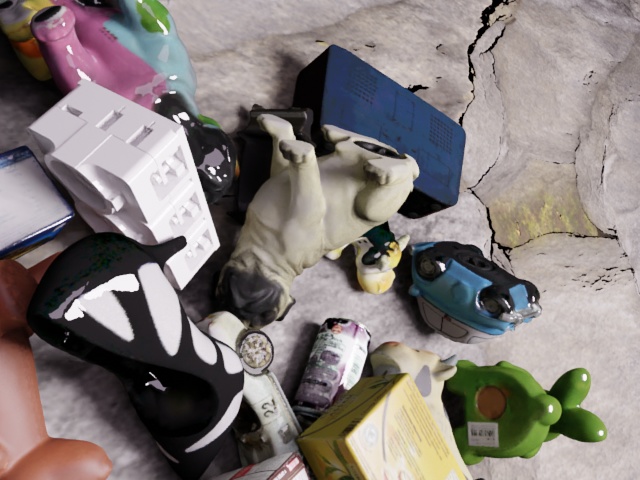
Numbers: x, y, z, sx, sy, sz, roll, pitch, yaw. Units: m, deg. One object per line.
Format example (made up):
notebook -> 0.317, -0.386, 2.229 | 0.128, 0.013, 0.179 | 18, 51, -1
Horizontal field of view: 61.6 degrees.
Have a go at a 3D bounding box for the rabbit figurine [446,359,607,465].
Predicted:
rabbit figurine -> 0.255, 0.202, 0.658 | 0.170, 0.159, 0.121 | 23, 52, -46

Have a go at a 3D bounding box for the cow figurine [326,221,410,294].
cow figurine -> 0.046, -0.018, 0.592 | 0.167, 0.098, 0.068 | 51, 47, -12

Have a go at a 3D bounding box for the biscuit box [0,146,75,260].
biscuit box -> -0.257, 0.015, 0.320 | 0.203, 0.063, 0.059 | -39, 101, -40

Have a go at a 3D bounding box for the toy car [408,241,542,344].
toy car -> 0.176, 0.071, 0.650 | 0.109, 0.162, 0.102 | -7, 124, -43

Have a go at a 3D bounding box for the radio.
radio -> 0.076, -0.123, 0.663 | 0.229, 0.073, 0.131 | 23, 64, -27

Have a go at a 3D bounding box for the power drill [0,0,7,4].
power drill -> -0.349, -0.177, 0.363 | 0.232, 0.086, 0.207 | 9, 65, -19

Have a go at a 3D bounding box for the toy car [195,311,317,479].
toy car -> -0.055, 0.157, 0.476 | 0.056, 0.073, 0.201 | -28, 93, -42

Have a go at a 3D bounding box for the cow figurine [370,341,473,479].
cow figurine -> 0.107, 0.201, 0.576 | 0.127, 0.085, 0.195 | -19, 85, -33

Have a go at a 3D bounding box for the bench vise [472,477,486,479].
bench vise -> 0.188, 0.377, 0.544 | 0.240, 0.129, 0.223 | -7, 72, -55

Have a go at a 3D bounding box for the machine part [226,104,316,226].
machine part -> -0.052, -0.078, 0.560 | 0.084, 0.039, 0.139 | 10, 74, 12

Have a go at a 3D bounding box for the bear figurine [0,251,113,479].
bear figurine -> -0.187, 0.122, 0.350 | 0.132, 0.120, 0.196 | -31, 90, -1

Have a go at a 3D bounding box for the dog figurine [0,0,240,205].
dog figurine -> -0.158, -0.119, 0.474 | 0.108, 0.192, 0.219 | -45, 135, -21

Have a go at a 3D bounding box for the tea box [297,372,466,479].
tea box -> 0.067, 0.212, 0.460 | 0.098, 0.068, 0.169 | -29, 92, -43

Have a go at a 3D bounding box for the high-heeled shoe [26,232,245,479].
high-heeled shoe -> -0.118, 0.107, 0.365 | 0.145, 0.086, 0.248 | -52, 143, -65

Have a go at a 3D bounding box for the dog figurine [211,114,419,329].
dog figurine -> -0.004, -0.003, 0.506 | 0.172, 0.190, 0.121 | 10, 24, -14
